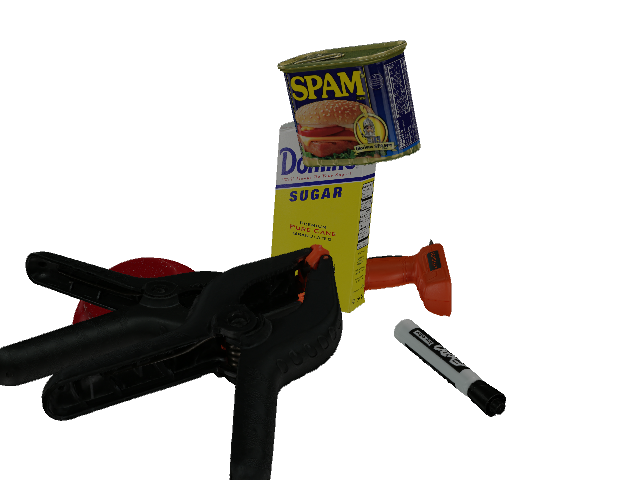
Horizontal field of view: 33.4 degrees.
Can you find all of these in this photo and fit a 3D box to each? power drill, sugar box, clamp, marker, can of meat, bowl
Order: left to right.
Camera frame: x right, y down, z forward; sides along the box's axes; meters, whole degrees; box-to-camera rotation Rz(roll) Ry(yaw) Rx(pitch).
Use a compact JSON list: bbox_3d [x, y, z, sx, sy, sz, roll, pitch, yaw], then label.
[{"bbox_3d":[-0.170,0.067,1.007,0.162,0.055,0.162,-9,41,8],"label":"bowl"},{"bbox_3d":[-0.117,0.045,0.740,0.209,0.036,0.164,-3,25,-12],"label":"clamp"},{"bbox_3d":[-0.035,0.060,0.523,0.120,0.039,0.171,31,47,27],"label":"clamp"},{"bbox_3d":[0.002,-0.024,1.050,0.093,0.176,0.048,9,16,22],"label":"sugar box"},{"bbox_3d":[0.024,-0.105,0.830,0.102,0.084,0.057,1,21,37],"label":"can of meat"},{"bbox_3d":[0.056,0.055,1.240,0.187,0.057,0.184,-1,28,2],"label":"power drill"},{"bbox_3d":[0.094,0.093,0.782,0.020,0.020,0.121,0,23,-32],"label":"marker"}]
